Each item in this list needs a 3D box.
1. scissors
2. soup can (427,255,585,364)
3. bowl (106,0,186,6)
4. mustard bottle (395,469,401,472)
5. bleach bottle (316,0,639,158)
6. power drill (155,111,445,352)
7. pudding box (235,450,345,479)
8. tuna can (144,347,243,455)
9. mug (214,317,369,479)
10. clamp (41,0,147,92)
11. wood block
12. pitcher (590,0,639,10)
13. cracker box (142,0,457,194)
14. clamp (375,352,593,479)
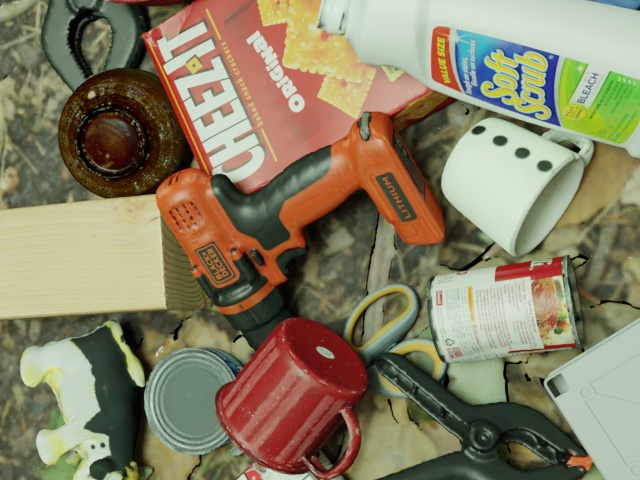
[{"bbox_3d":[0.020,0.125,0.839,0.096,0.016,0.202,41,100,17],"label":"scissors"},{"bbox_3d":[0.135,0.052,0.777,0.102,0.068,0.068,-10,84,19],"label":"soup can"},{"bbox_3d":[-0.117,-0.245,0.852,0.162,0.055,0.162,-10,64,22],"label":"bowl"},{"bbox_3d":[0.063,0.276,0.793,0.096,0.058,0.191,22,94,13],"label":"mustard bottle"},{"bbox_3d":[0.121,-0.127,0.730,0.251,0.103,0.068,11,57,-2],"label":"bleach bottle"},{"bbox_3d":[-0.005,0.001,0.799,0.188,0.057,0.184,-25,115,15],"label":"power drill"},{"bbox_3d":[-0.030,0.216,0.834,0.090,0.039,0.114,48,111,14],"label":"pudding box"},{"bbox_3d":[-0.098,0.130,0.870,0.086,0.033,0.086,-1,87,19],"label":"tuna can"},{"bbox_3d":[-0.012,0.120,0.781,0.082,0.093,0.117,-53,55,23],"label":"mug"},{"bbox_3d":[-0.208,-0.210,0.922,0.165,0.036,0.210,0,89,11],"label":"clamp"},{"bbox_3d":[-0.203,0.018,0.883,0.206,0.090,0.091,-5,86,18],"label":"wood block"},{"bbox_3d":[0.122,-0.237,0.739,0.243,0.149,0.145,23,57,-3],"label":"pitcher"},{"bbox_3d":[-0.013,-0.140,0.836,0.214,0.072,0.164,-28,79,16],"label":"cracker box"},{"bbox_3d":[0.106,0.157,0.767,0.171,0.039,0.120,18,63,7],"label":"clamp"}]
